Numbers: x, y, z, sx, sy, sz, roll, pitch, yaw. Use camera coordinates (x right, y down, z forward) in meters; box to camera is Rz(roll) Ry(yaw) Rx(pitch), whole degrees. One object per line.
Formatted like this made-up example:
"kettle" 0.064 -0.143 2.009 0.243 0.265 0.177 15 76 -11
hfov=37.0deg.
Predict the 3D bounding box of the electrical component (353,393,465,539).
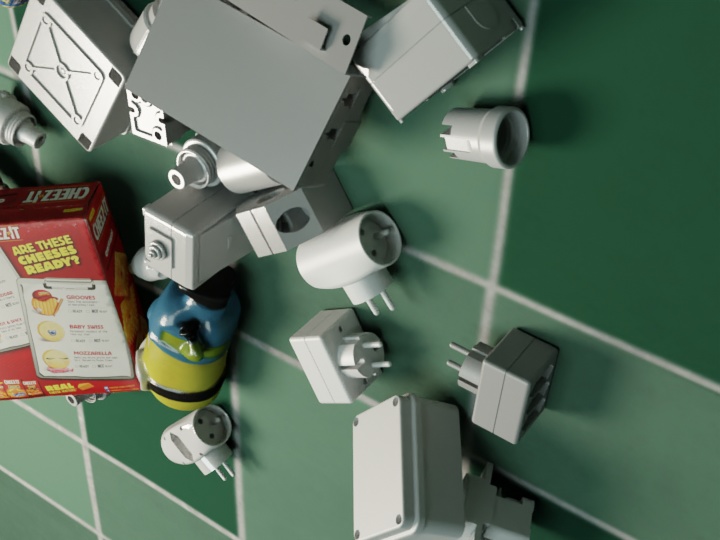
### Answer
"electrical component" 0.037 0.163 0.865 0.057 0.113 0.078 15 149 -29

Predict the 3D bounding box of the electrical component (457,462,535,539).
"electrical component" 0.107 0.204 0.874 0.064 0.081 0.042 19 134 0

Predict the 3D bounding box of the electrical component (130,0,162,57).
"electrical component" -0.146 -0.188 0.819 0.040 0.040 0.078 50 139 0

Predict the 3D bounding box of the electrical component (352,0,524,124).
"electrical component" 0.042 -0.142 0.675 0.061 0.062 0.096 53 139 -4

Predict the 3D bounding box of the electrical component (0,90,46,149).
"electrical component" -0.325 -0.136 1.011 0.062 0.048 0.048 31 136 10

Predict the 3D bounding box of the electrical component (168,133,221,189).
"electrical component" -0.126 -0.086 0.862 0.048 0.062 0.048 23 132 27

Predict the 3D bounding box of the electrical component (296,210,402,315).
"electrical component" 0.000 0.000 0.832 0.077 0.043 0.079 -20 106 47

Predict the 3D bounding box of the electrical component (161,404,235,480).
"electrical component" -0.157 0.183 1.104 0.079 0.043 0.077 52 139 -4

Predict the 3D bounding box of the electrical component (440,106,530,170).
"electrical component" 0.081 -0.087 0.701 0.046 0.040 0.040 12 127 42

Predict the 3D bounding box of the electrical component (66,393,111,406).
"electrical component" -0.288 0.122 1.157 0.048 0.062 0.048 22 132 27

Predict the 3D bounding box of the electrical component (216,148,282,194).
"electrical component" -0.068 -0.086 0.826 0.081 0.043 0.043 -8 114 43

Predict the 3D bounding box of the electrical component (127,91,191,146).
"electrical component" -0.150 -0.133 0.852 0.048 0.055 0.066 22 132 27

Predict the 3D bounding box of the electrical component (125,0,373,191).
"electrical component" -0.076 -0.132 0.763 0.150 0.062 0.089 32 106 14

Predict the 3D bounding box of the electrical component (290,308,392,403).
"electrical component" -0.006 0.070 0.887 0.077 0.047 0.065 -7 115 43

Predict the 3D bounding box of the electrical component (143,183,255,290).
"electrical component" -0.133 -0.030 0.883 0.061 0.096 0.061 28 134 21

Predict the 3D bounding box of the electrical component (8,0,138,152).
"electrical component" -0.225 -0.173 0.887 0.108 0.056 0.108 47 139 3

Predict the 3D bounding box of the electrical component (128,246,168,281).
"electrical component" -0.196 -0.006 1.004 0.061 0.035 0.035 -13 111 48

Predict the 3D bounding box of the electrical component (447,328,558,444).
"electrical component" 0.099 0.078 0.802 0.077 0.047 0.065 26 134 24
